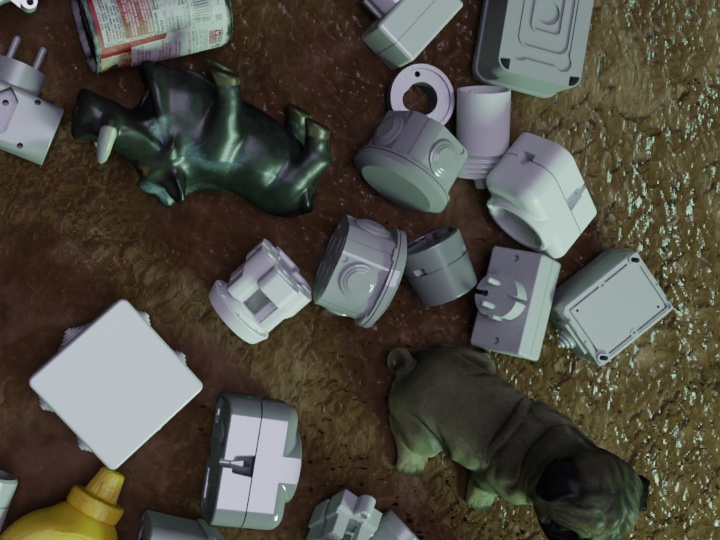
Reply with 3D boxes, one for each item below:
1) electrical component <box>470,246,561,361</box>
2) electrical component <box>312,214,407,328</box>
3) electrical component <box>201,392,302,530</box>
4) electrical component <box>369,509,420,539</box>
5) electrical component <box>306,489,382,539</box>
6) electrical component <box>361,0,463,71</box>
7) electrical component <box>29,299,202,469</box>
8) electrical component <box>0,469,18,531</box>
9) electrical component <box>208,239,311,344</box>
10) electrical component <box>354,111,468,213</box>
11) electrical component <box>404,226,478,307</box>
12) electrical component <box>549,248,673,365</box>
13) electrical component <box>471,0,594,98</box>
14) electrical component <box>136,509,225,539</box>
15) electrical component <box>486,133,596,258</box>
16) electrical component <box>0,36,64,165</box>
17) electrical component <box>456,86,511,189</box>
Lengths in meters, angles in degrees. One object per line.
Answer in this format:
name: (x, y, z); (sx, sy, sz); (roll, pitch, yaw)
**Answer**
electrical component: (0.117, 0.023, 0.862); (0.076, 0.047, 0.083); (21, 82, -55)
electrical component: (0.000, 0.000, 0.824); (0.051, 0.080, 0.080); (22, 84, -12)
electrical component: (-0.081, 0.144, 0.811); (0.059, 0.054, 0.095); (10, 87, -18)
electrical component: (0.021, 0.220, 0.853); (0.046, 0.040, 0.040); (-44, 103, -7)
electrical component: (-0.017, 0.207, 0.825); (0.048, 0.066, 0.055); (37, 46, -15)
electrical component: (0.028, -0.210, 0.849); (0.077, 0.047, 0.065); (44, 77, -13)
electrical component: (-0.178, 0.080, 0.780); (0.100, 0.048, 0.099); (-43, 103, -14)
electrical component: (-0.314, 0.159, 0.733); (0.138, 0.052, 0.073); (20, 84, -18)
electrical component: (-0.075, 0.018, 0.804); (0.057, 0.078, 0.058); (-41, 103, 7)
electrical component: (0.040, -0.084, 0.837); (0.080, 0.080, 0.051); (35, 74, -16)
electrical component: (0.062, -0.002, 0.858); (0.055, 0.055, 0.047); (-29, 103, -16)
electrical component: (0.200, 0.033, 0.904); (0.096, 0.061, 0.061); (-38, 101, -7)
electrical component: (0.142, -0.205, 0.882); (0.078, 0.057, 0.113); (11, 87, -18)
electrical component: (-0.140, 0.238, 0.779); (0.057, 0.078, 0.113); (17, 85, -15)
electrical component: (0.144, -0.056, 0.868); (0.059, 0.054, 0.095); (-50, 138, -12)
electrical component: (-0.247, -0.125, 0.759); (0.077, 0.043, 0.079); (22, 83, -17)
electrical component: (0.100, -0.106, 0.873); (0.043, 0.043, 0.081); (-7, 109, -18)
